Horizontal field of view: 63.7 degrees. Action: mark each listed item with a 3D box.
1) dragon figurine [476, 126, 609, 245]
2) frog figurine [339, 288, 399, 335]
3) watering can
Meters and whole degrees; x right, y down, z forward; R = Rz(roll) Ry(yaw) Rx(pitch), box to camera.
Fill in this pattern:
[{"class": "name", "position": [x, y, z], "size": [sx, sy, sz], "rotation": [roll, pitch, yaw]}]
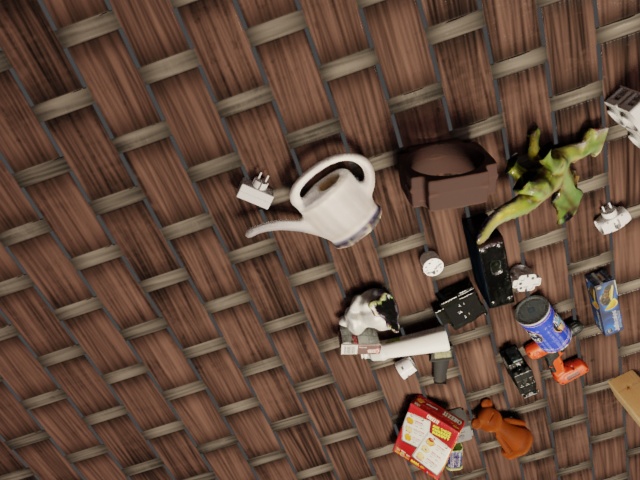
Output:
[{"class": "dragon figurine", "position": [0.561, -0.119, 1.264], "size": [0.241, 0.123, 0.409], "rotation": [31, 95, -24]}, {"class": "frog figurine", "position": [0.136, 0.205, 1.431], "size": [0.136, 0.125, 0.157], "rotation": [30, 147, -27]}, {"class": "watering can", "position": [0.004, -0.064, 1.264], "size": [0.345, 0.106, 0.221], "rotation": [-38, 114, 13]}]
